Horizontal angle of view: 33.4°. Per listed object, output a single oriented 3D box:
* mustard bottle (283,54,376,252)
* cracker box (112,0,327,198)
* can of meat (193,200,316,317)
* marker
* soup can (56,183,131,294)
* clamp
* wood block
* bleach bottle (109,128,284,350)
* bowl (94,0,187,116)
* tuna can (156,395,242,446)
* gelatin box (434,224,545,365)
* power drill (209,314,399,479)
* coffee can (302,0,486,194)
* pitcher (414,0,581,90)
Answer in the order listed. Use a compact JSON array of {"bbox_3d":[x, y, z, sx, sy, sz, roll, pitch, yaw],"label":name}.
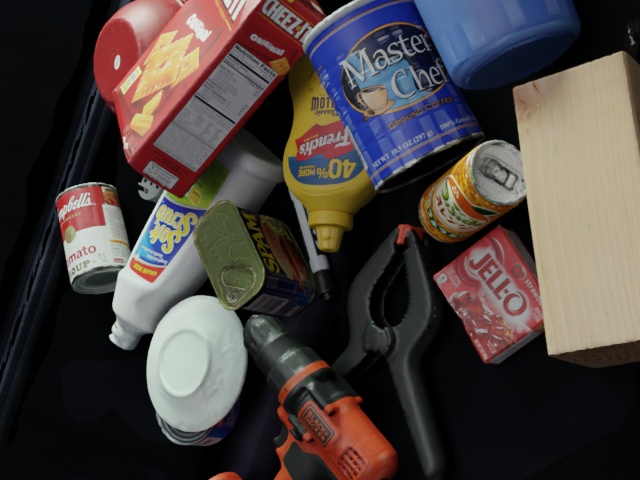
[{"bbox_3d":[0.014,-0.084,0.969,0.096,0.058,0.191,0,80,22],"label":"mustard bottle"},{"bbox_3d":[-0.101,-0.168,0.991,0.214,0.072,0.164,-48,31,16],"label":"cracker box"},{"bbox_3d":[-0.058,0.020,0.984,0.058,0.083,0.102,-40,58,23],"label":"can of meat"},{"bbox_3d":[-0.006,0.001,0.990,0.020,0.020,0.121,-29,63,29],"label":"marker"},{"bbox_3d":[-0.240,-0.001,1.139,0.069,0.068,0.102,-29,64,29],"label":"soup can"},{"bbox_3d":[0.064,0.094,0.904,0.165,0.036,0.210,22,96,37],"label":"clamp"},{"bbox_3d":[0.212,-0.018,0.784,0.091,0.090,0.206,-16,70,34],"label":"wood block"},{"bbox_3d":[-0.134,0.007,1.061,0.103,0.068,0.251,44,108,39],"label":"bleach bottle"},{"bbox_3d":[-0.193,-0.187,1.129,0.162,0.055,0.162,2,93,48],"label":"bowl"},{"bbox_3d":[-0.117,0.156,1.029,0.086,0.033,0.086,-10,73,36],"label":"tuna can"},{"bbox_3d":[0.143,0.044,0.856,0.073,0.030,0.089,-40,63,23],"label":"gelatin box"},{"bbox_3d":[-0.038,0.182,0.920,0.185,0.057,0.188,48,121,27],"label":"power drill"},{"bbox_3d":[0.061,-0.124,0.889,0.103,0.102,0.140,-30,82,28],"label":"coffee can"},{"bbox_3d":[0.114,-0.251,0.843,0.145,0.148,0.243,-29,76,37],"label":"pitcher"}]
